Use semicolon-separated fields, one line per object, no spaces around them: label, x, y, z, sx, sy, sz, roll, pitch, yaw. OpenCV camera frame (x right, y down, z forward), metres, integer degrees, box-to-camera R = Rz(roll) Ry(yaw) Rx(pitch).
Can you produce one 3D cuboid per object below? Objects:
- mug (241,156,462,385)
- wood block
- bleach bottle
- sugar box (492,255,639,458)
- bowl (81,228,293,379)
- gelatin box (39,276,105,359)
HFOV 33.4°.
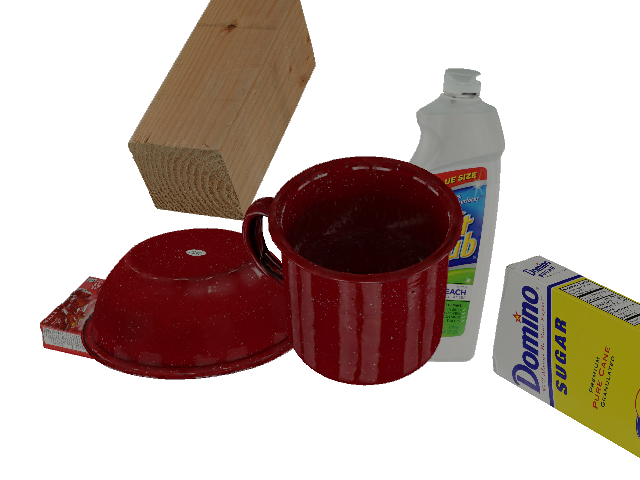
mug;0.011;0.014;0.537;0.117;0.081;0.093;18;45;21
wood block;-0.084;-0.128;0.977;0.091;0.206;0.090;8;-37;20
bleach bottle;0.100;-0.022;0.919;0.102;0.251;0.068;4;19;0
sugar box;0.201;0.086;0.749;0.048;0.093;0.176;-16;30;-39
bowl;-0.085;0.033;0.732;0.162;0.055;0.162;-2;22;1
gelatin box;-0.198;0.070;0.968;0.073;0.030;0.089;10;31;18
